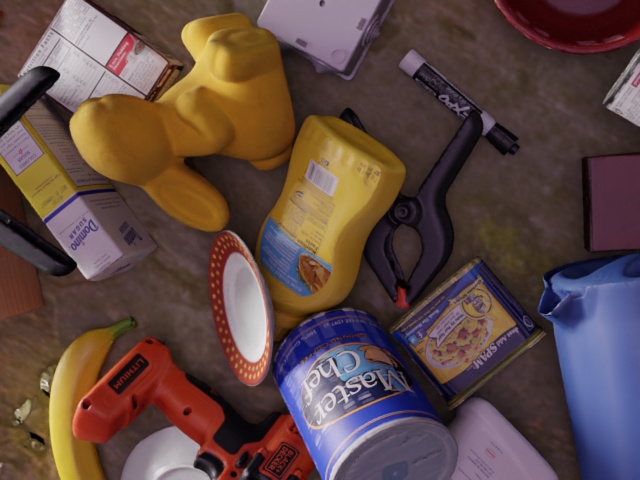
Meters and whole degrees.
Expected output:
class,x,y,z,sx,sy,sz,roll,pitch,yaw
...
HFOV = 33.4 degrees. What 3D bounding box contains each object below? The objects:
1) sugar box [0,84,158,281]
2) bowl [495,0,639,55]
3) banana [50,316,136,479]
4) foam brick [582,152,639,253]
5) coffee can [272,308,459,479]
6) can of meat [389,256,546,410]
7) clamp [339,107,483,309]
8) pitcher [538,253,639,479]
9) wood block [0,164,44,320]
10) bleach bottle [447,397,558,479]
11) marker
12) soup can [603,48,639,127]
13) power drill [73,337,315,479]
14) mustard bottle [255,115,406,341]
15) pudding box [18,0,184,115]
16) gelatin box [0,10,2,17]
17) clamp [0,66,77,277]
class,x,y,z,sx,sy,sz,roll,pitch,yaw
sugar box,-0.217,-0.048,0.905,0.048,0.093,0.176,-35,88,10
bowl,0.210,-0.225,0.840,0.162,0.055,0.162,1,94,9
banana,-0.207,0.164,0.946,0.070,0.037,0.198,6,95,10
foam brick,0.238,-0.031,0.851,0.051,0.053,0.078,-2,93,9
coffee can,0.032,0.135,0.837,0.102,0.140,0.103,-12,127,-16
can of meat,0.119,0.075,0.877,0.102,0.057,0.084,-41,85,9
clamp,0.064,-0.032,0.888,0.120,0.039,0.171,13,99,24
pitcher,0.264,0.130,0.829,0.149,0.144,0.243,-6,97,22
wood block,-0.318,-0.029,0.925,0.091,0.090,0.206,-11,92,11
bleach bottle,0.071,0.247,0.847,0.250,0.068,0.102,-43,87,-13
marker,0.116,-0.112,0.883,0.121,0.020,0.020,41,99,4
soup can,0.273,-0.101,0.797,0.102,0.068,0.068,34,98,6
power drill,-0.106,0.176,0.873,0.188,0.184,0.057,32,133,10
mustard bottle,-0.005,0.001,0.877,0.096,0.058,0.192,38,116,31
pudding box,-0.189,-0.146,0.921,0.113,0.039,0.090,36,98,7
gelatin box,-0.336,-0.189,0.946,0.089,0.030,0.073,28,98,7
clamp,-0.291,-0.039,0.854,0.210,0.036,0.164,-10,91,12
